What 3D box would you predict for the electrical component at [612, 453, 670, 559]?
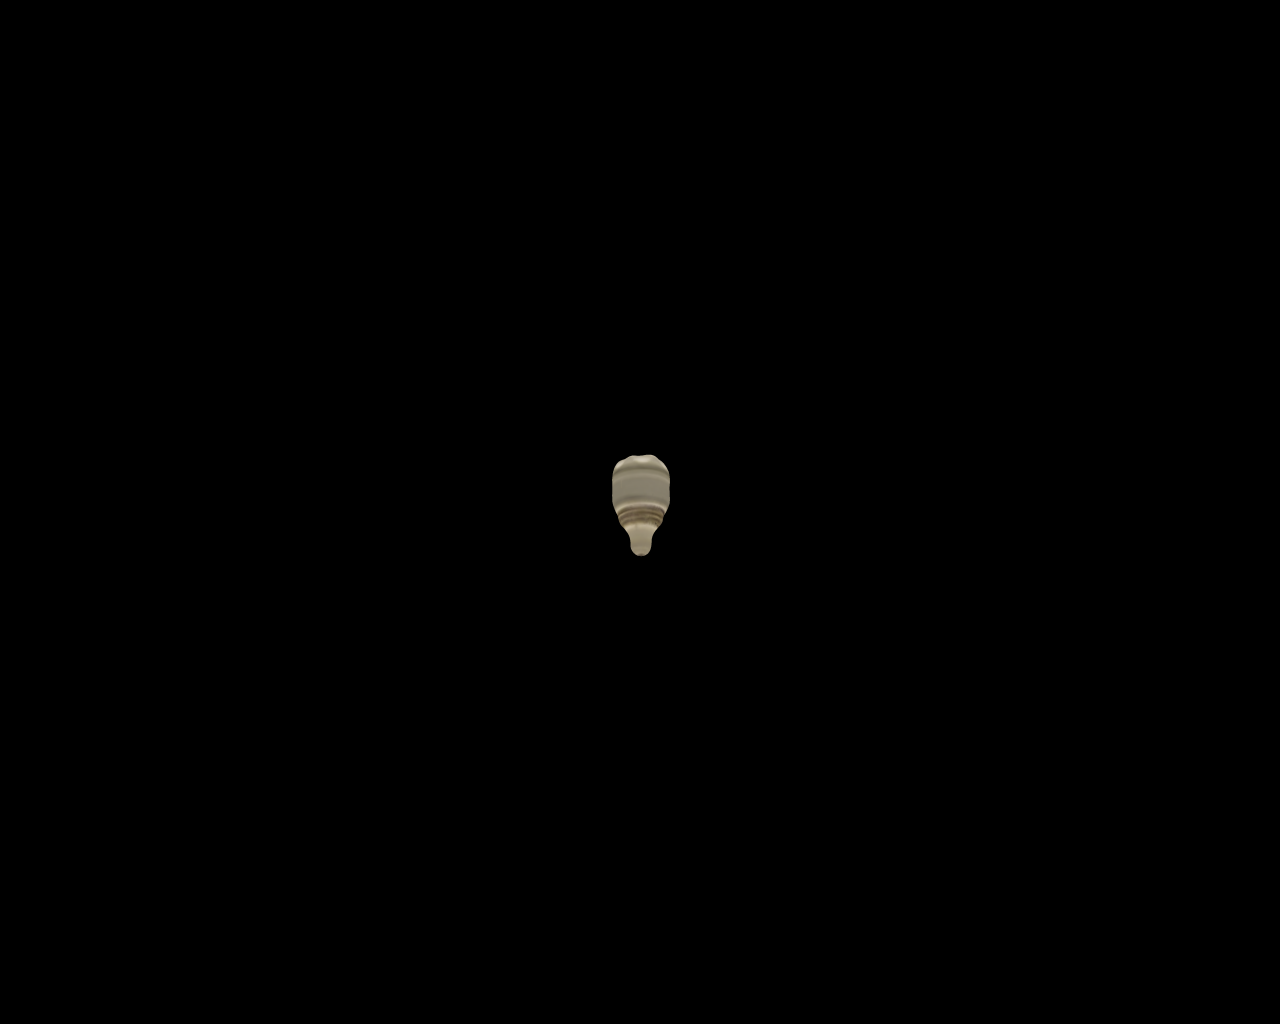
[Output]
[{"bbox_3d":[0.001,-0.003,0.650,0.035,0.061,0.035,0,-19,0],"label":"electrical component"}]
